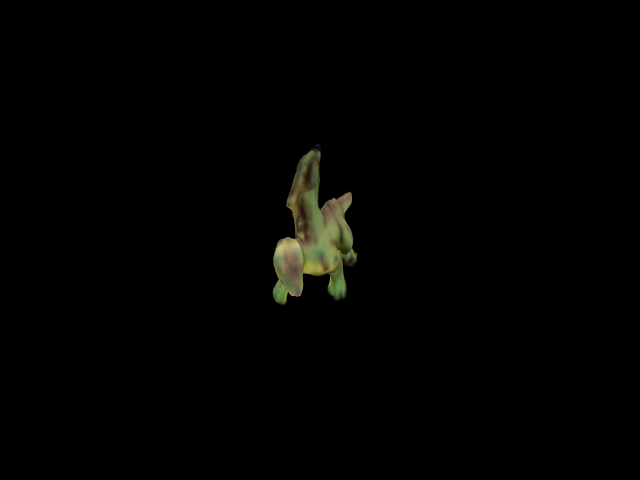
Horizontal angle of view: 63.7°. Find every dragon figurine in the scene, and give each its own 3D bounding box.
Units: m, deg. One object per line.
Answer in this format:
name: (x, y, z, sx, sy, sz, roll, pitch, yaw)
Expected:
dragon figurine: (0.003, -0.043, 0.850, 0.122, 0.237, 0.420, 8, 41, 10)
